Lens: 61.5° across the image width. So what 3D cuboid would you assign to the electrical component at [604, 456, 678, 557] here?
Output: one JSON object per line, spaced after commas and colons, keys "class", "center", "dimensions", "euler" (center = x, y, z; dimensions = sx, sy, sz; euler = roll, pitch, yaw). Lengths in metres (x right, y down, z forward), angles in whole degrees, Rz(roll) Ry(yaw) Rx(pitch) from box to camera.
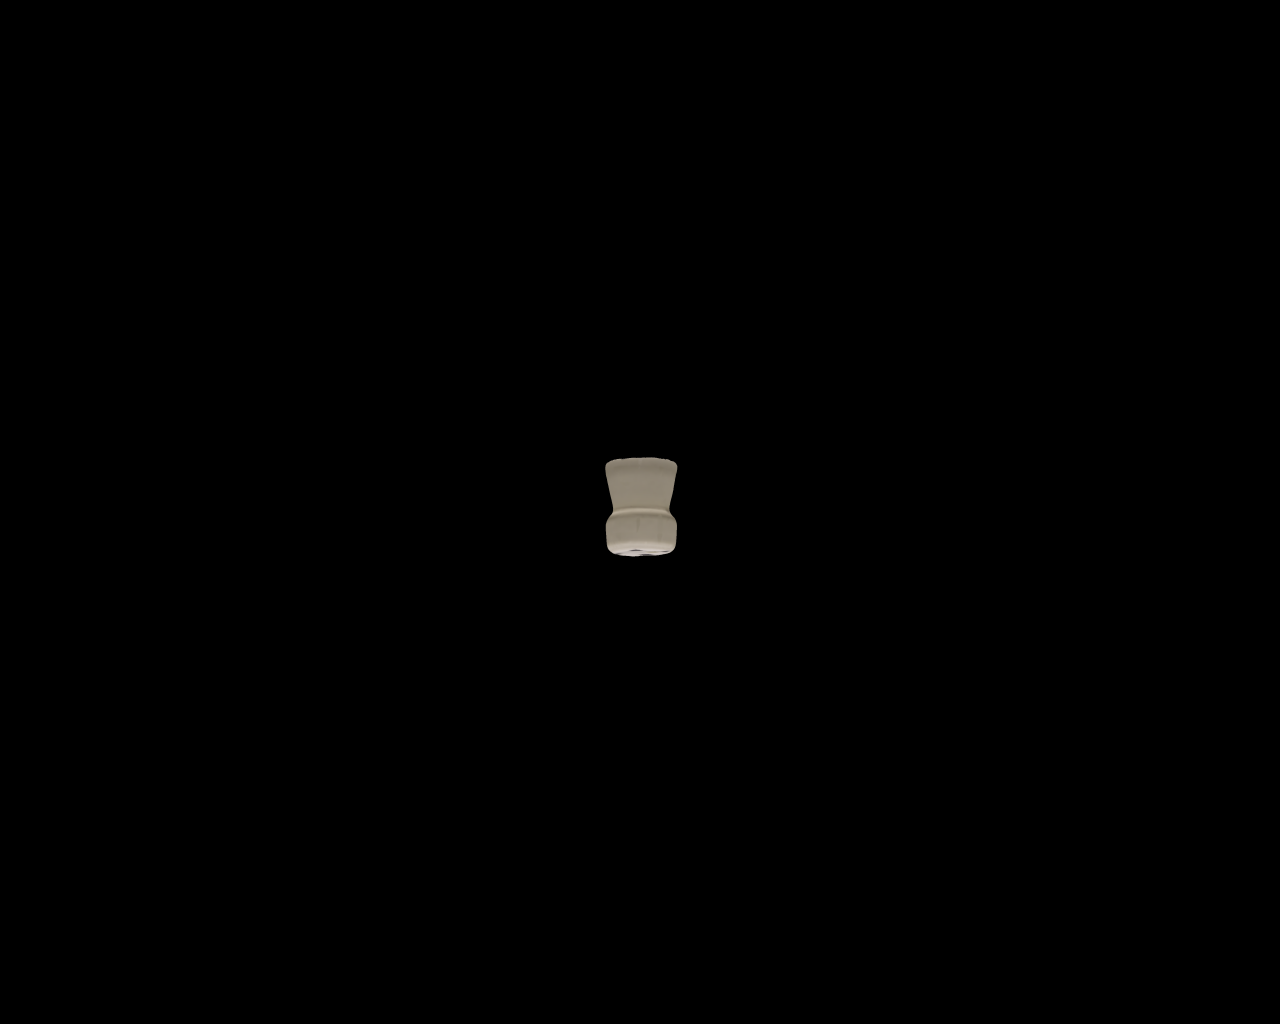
{"class": "electrical component", "center": [0.001, -0.003, 0.650], "dimensions": [0.045, 0.055, 0.045], "euler": [0, -9, 0]}
